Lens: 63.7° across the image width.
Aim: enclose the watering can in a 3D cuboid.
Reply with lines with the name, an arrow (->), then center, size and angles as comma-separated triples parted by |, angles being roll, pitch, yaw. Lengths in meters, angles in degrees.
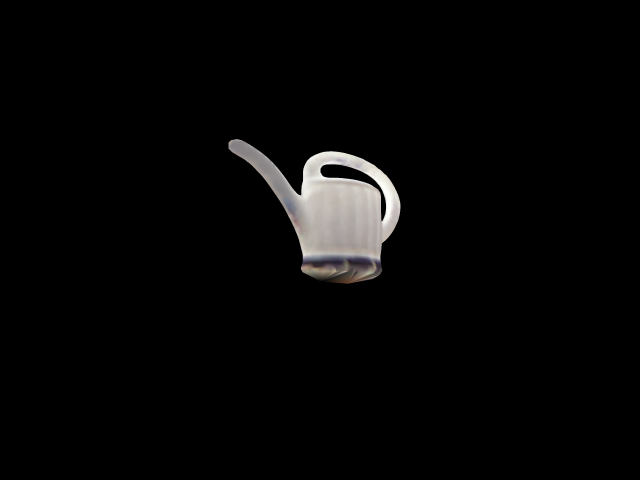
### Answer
watering can -> 0.003, -0.043, 0.850 | 0.347, 0.226, 0.103 | 7, -13, -35
